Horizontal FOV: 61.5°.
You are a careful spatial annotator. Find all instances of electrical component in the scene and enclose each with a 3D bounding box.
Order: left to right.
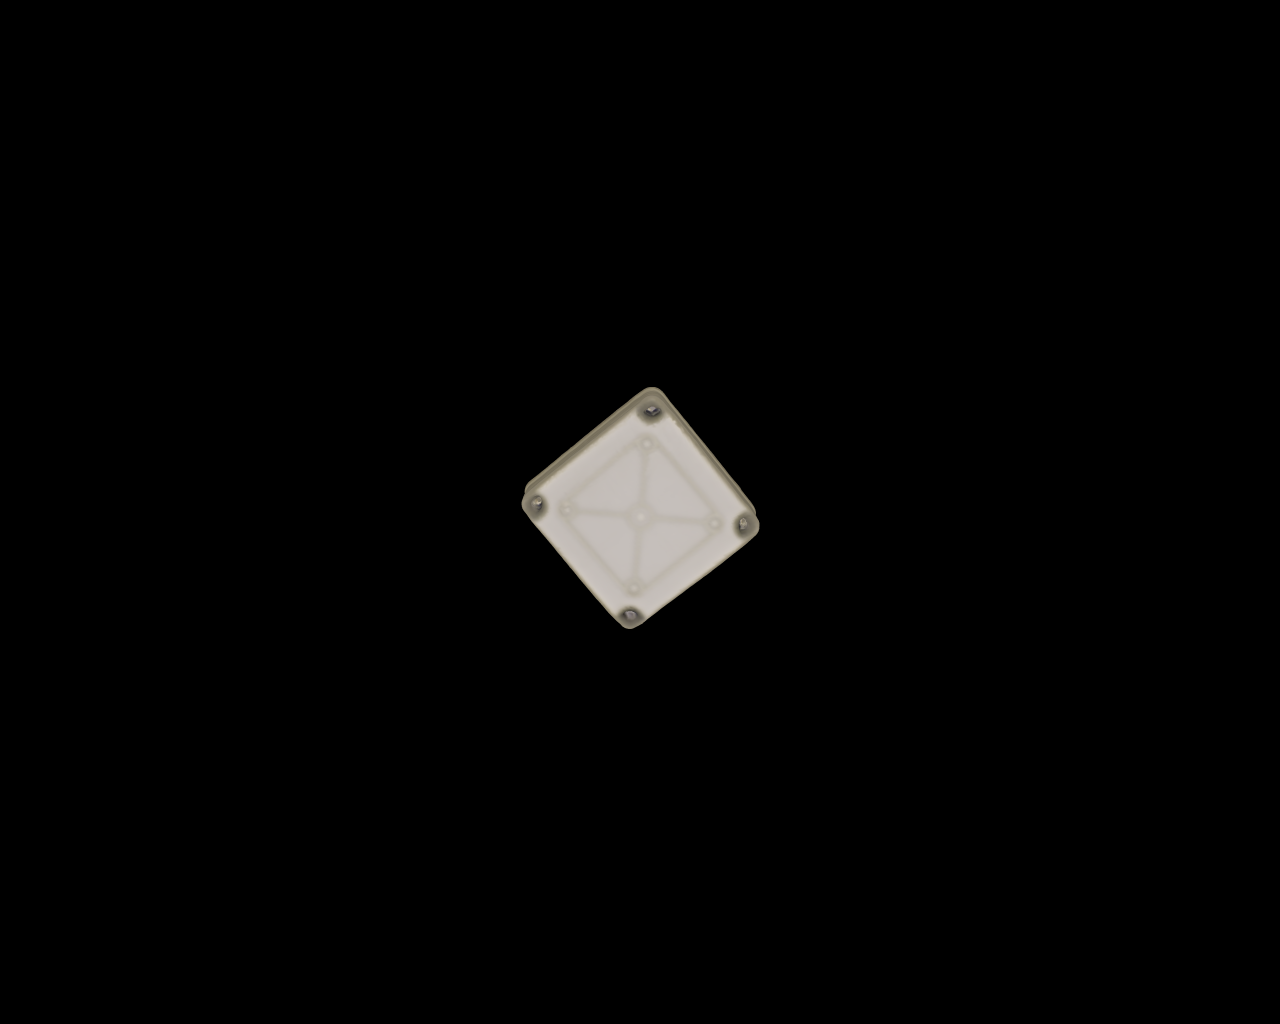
[{"bbox_3d":[0.001,-0.003,0.650,0.108,0.108,0.056,-38,9,7],"label":"electrical component"}]
